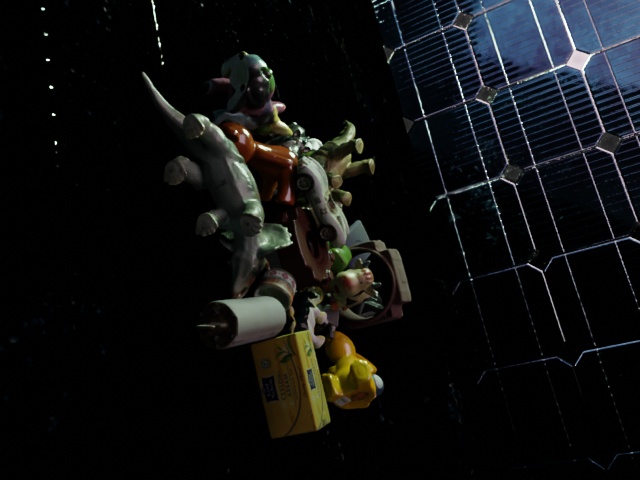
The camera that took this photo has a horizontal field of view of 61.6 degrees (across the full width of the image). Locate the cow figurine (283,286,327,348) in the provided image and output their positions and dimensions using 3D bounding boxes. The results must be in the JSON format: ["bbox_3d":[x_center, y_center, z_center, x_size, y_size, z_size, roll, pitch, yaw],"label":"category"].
[{"bbox_3d":[-0.036,0.149,1.134,0.098,0.068,0.167,51,28,-32],"label":"cow figurine"}]

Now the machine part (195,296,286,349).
[{"bbox_3d":[-0.127,0.135,0.898,0.243,0.079,0.079,5,69,-67],"label":"machine part"}]

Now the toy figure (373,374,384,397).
[{"bbox_3d":[0.113,0.359,1.352,0.064,0.058,0.154,39,1,35],"label":"toy figure"}]

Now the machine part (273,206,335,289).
[{"bbox_3d":[-0.031,0.014,1.102,0.179,0.056,0.179,50,30,-43],"label":"machine part"}]

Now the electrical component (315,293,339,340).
[{"bbox_3d":[0.010,0.169,1.231,0.078,0.045,0.102,26,40,-9],"label":"electrical component"}]

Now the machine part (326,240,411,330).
[{"bbox_3d":[0.111,0.112,1.334,0.087,0.202,0.201,10,64,-62],"label":"machine part"}]

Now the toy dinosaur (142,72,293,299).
[{"bbox_3d":[-0.169,-0.100,0.942,0.192,0.131,0.404,-24,91,-81],"label":"toy dinosaur"}]

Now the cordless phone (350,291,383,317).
[{"bbox_3d":[0.111,0.139,1.514,0.146,0.089,0.184,32,34,-59],"label":"cordless phone"}]

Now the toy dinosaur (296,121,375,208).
[{"bbox_3d":[0.026,-0.190,1.338,0.471,0.199,0.104,-54,132,-44],"label":"toy dinosaur"}]

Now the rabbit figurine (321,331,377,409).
[{"bbox_3d":[0.067,0.285,1.219,0.162,0.122,0.173,37,21,-47],"label":"rabbit figurine"}]

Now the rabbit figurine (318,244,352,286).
[{"bbox_3d":[-0.003,-0.004,1.258,0.170,0.121,0.159,50,40,-5],"label":"rabbit figurine"}]

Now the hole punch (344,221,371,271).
[{"bbox_3d":[0.085,0.018,1.511,0.116,0.092,0.142,-65,137,-55],"label":"hole punch"}]

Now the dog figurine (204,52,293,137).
[{"bbox_3d":[-0.123,-0.285,1.120,0.219,0.191,0.108,3,64,-51],"label":"dog figurine"}]

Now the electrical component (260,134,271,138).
[{"bbox_3d":[-0.137,-0.275,1.278,0.094,0.021,0.063,38,40,-57],"label":"electrical component"}]

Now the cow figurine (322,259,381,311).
[{"bbox_3d":[0.075,0.104,1.197,0.085,0.127,0.195,65,9,14],"label":"cow figurine"}]

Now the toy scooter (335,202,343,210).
[{"bbox_3d":[0.014,-0.121,1.461,0.183,0.075,0.135,26,50,-66],"label":"toy scooter"}]

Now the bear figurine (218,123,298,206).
[{"bbox_3d":[-0.138,-0.151,1.064,0.195,0.120,0.131,11,93,-45],"label":"bear figurine"}]

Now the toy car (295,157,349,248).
[{"bbox_3d":[0.005,-0.079,1.111,0.073,0.056,0.201,-65,134,-63],"label":"toy car"}]

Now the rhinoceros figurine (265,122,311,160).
[{"bbox_3d":[-0.072,-0.218,1.273,0.190,0.112,0.073,-85,152,-60],"label":"rhinoceros figurine"}]

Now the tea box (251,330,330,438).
[{"bbox_3d":[-0.052,0.255,0.960,0.068,0.098,0.169,9,63,-67],"label":"tea box"}]
